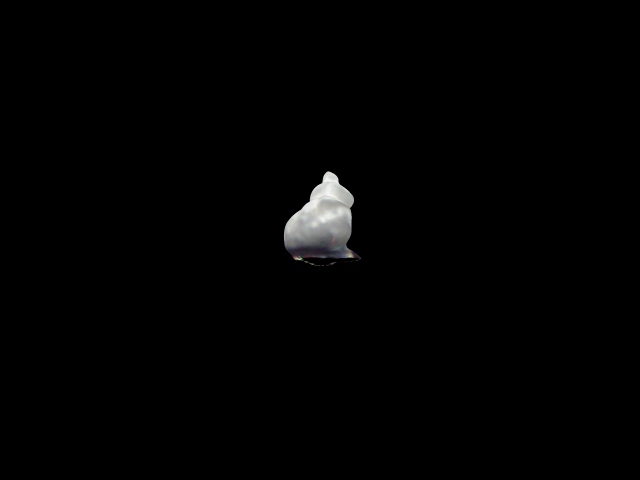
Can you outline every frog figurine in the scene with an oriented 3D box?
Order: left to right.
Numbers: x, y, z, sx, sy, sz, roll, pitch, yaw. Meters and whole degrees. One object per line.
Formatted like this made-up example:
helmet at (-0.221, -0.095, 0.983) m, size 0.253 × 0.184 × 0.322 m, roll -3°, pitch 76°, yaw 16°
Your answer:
frog figurine at (0.003, -0.043, 0.850) m, size 0.122 × 0.161 × 0.136 m, roll 5°, pitch -14°, yaw -18°
